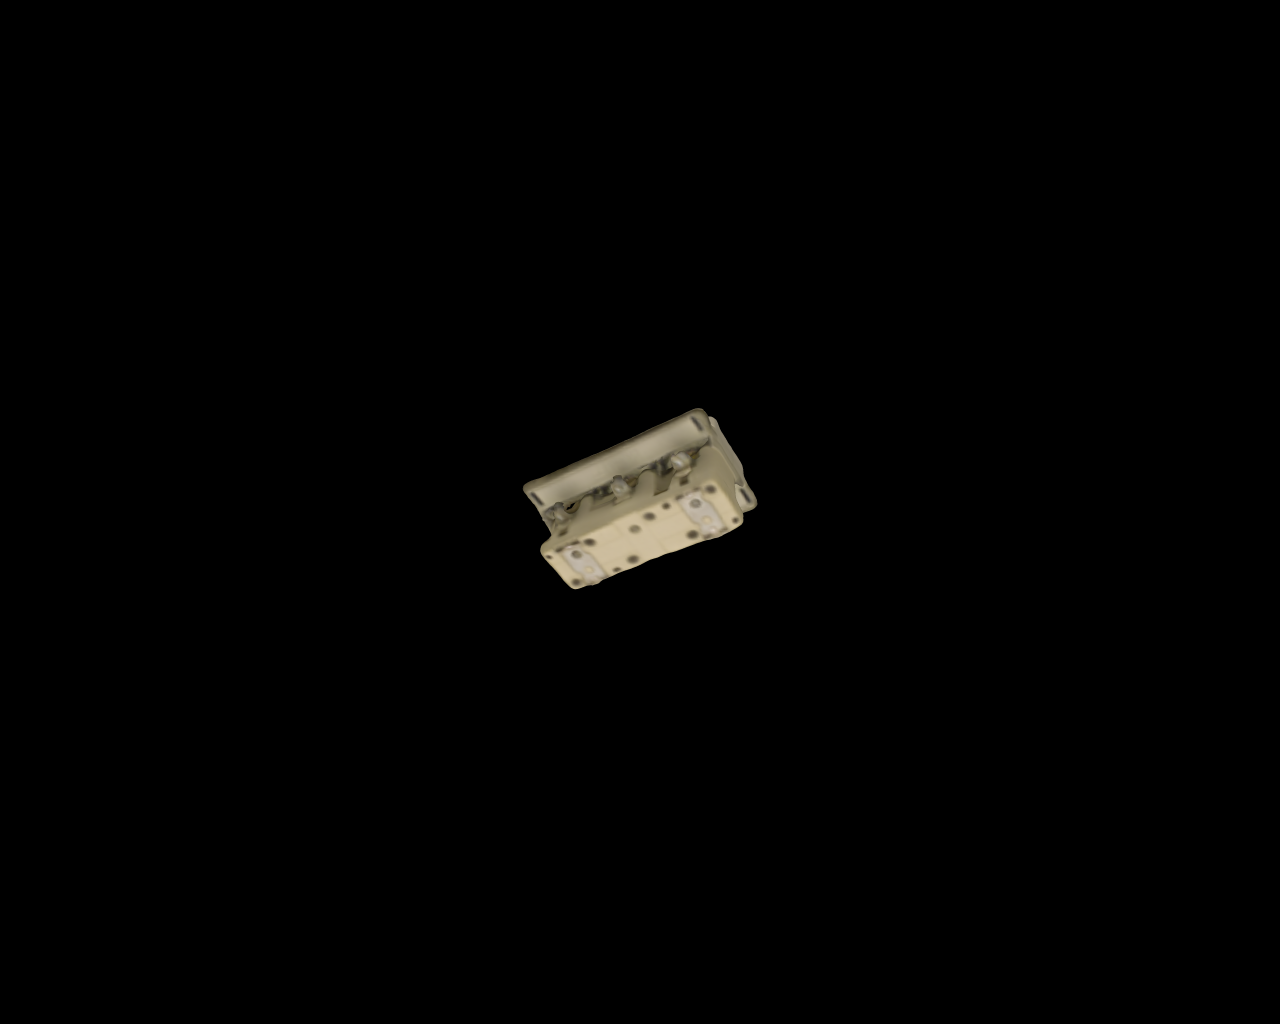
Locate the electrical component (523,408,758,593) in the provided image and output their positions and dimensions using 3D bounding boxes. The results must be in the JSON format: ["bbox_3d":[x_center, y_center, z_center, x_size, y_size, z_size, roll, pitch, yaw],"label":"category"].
[{"bbox_3d":[0.001,-0.003,0.650,0.121,0.078,0.063,-22,38,18],"label":"electrical component"}]
